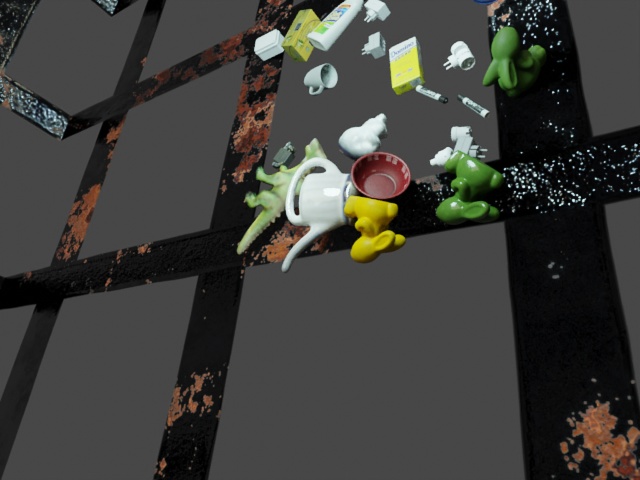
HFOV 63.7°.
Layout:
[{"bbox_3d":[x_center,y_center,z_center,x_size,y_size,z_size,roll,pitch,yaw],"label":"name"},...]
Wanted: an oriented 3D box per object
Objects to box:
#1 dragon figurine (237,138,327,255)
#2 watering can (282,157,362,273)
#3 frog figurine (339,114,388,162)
[{"bbox_3d":[-0.094,-0.119,1.573,0.244,0.121,0.412,15,83,33],"label":"dragon figurine"},{"bbox_3d":[0.004,-0.073,1.442,0.224,0.102,0.353,0,71,21],"label":"watering can"},{"bbox_3d":[0.134,-0.301,1.492,0.158,0.122,0.139,-58,26,10],"label":"frog figurine"}]
